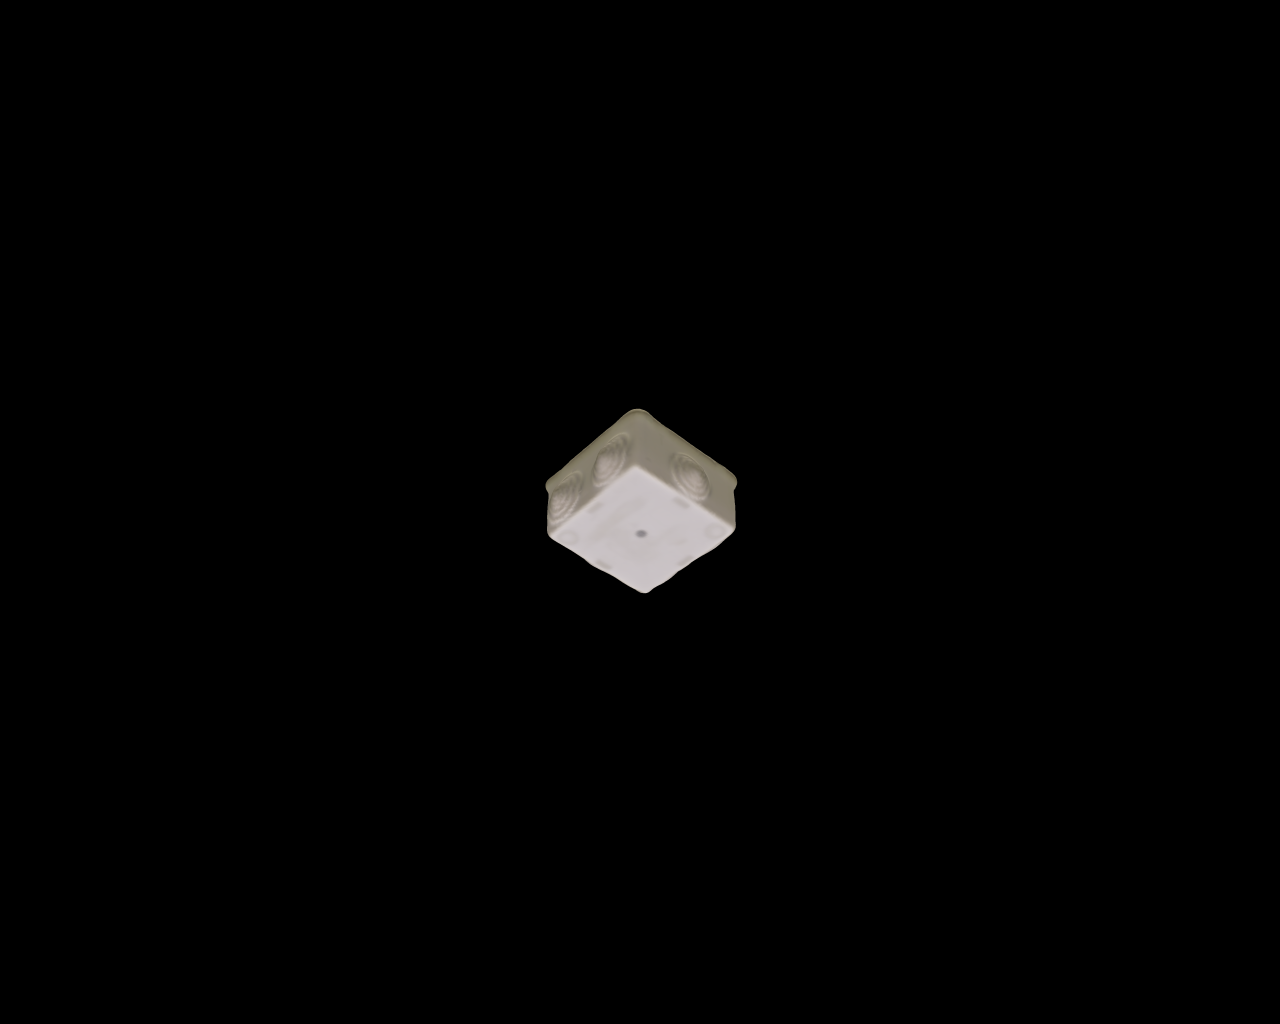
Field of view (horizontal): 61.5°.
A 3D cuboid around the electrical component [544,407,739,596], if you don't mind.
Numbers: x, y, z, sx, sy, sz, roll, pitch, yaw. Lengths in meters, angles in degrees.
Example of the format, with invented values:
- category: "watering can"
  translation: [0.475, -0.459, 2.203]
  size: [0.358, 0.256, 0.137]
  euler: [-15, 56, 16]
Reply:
- category: "electrical component"
  translation: [0.001, -0.003, 0.650]
  size: [0.099, 0.048, 0.099]
  euler: [33, -54, -29]
